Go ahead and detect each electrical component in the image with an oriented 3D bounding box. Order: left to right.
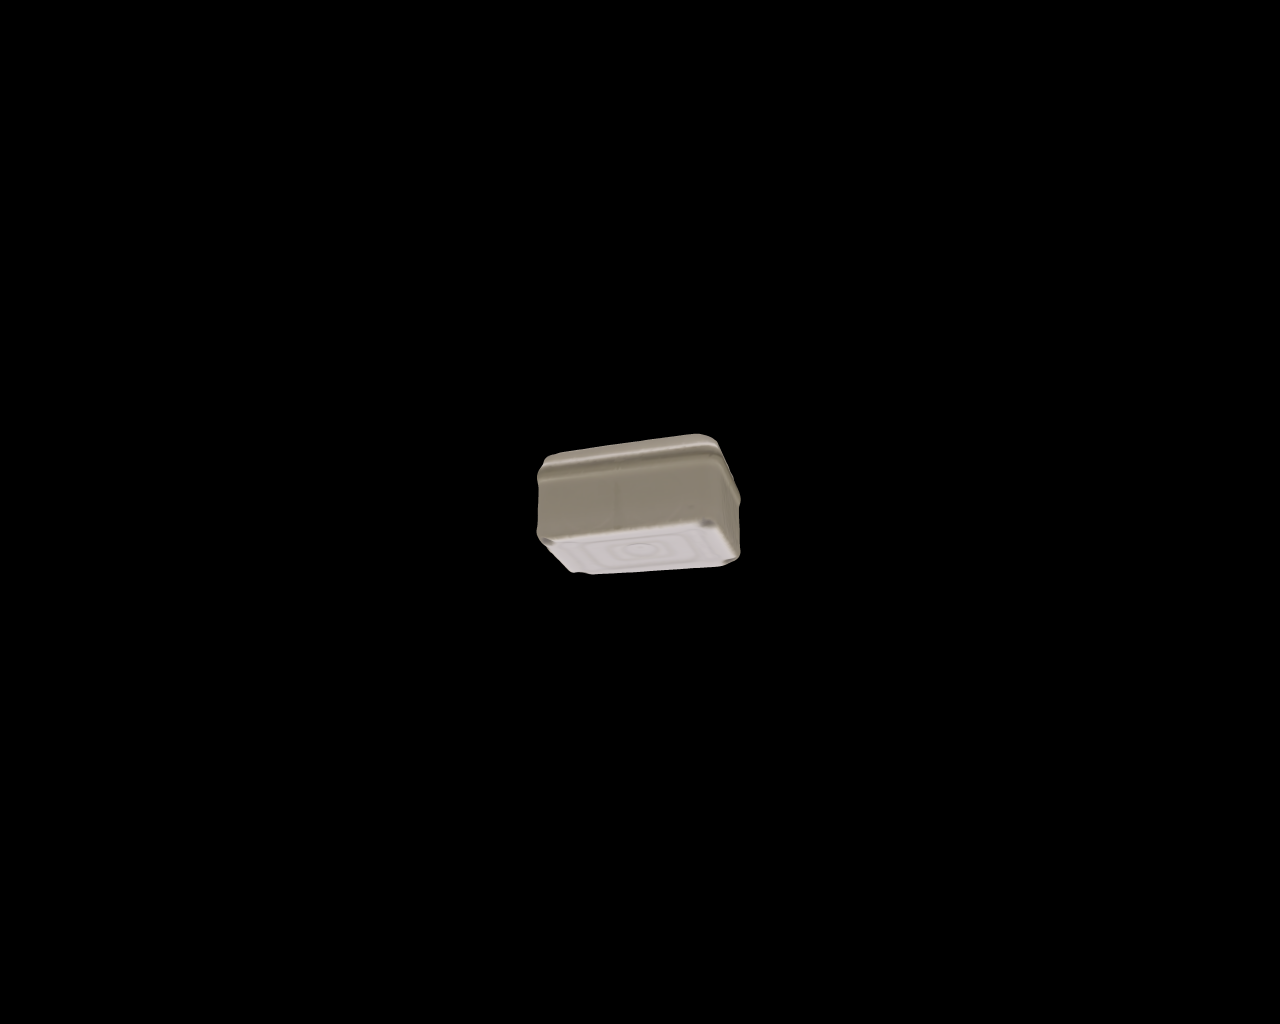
[{"bbox_3d":[0.001,-0.003,0.650,0.113,0.057,0.078,-6,-23,14],"label":"electrical component"}]
